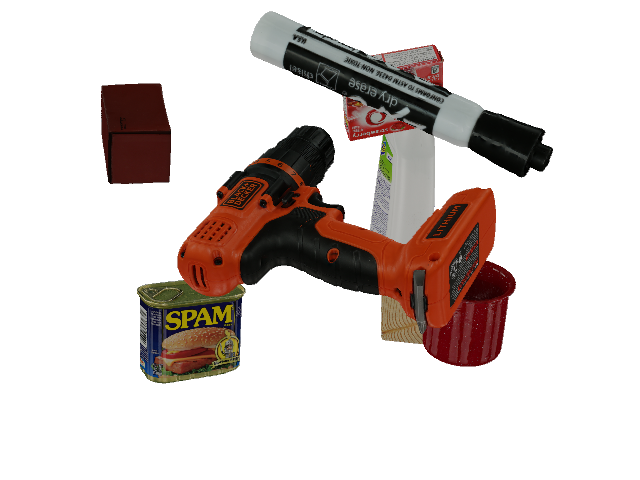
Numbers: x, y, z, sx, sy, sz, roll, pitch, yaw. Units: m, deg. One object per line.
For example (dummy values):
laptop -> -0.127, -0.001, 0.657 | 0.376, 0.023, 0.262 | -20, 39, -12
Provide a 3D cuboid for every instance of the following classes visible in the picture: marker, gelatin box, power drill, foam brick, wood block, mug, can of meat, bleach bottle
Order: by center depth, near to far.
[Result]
marker -> 0.029, -0.054, 0.398 | 0.121, 0.020, 0.020 | 26, 8, 16
power drill -> 0.020, -0.014, 0.732 | 0.188, 0.057, 0.184 | 11, 41, 26
foam brick -> -0.156, -0.091, 0.898 | 0.053, 0.051, 0.078 | -3, 39, -13
gelatin box -> 0.064, -0.131, 0.950 | 0.089, 0.030, 0.073 | -10, -42, -4
can of meat -> -0.126, 0.087, 1.041 | 0.101, 0.084, 0.058 | -6, 19, -26
mug -> 0.144, 0.068, 1.089 | 0.093, 0.081, 0.117 | -3, 28, -10
bleach bottle -> 0.098, -0.067, 1.222 | 0.068, 0.251, 0.103 | -3, 24, -15
wood block -> 0.157, 0.073, 1.622 | 0.091, 0.090, 0.206 | 5, 21, 14
